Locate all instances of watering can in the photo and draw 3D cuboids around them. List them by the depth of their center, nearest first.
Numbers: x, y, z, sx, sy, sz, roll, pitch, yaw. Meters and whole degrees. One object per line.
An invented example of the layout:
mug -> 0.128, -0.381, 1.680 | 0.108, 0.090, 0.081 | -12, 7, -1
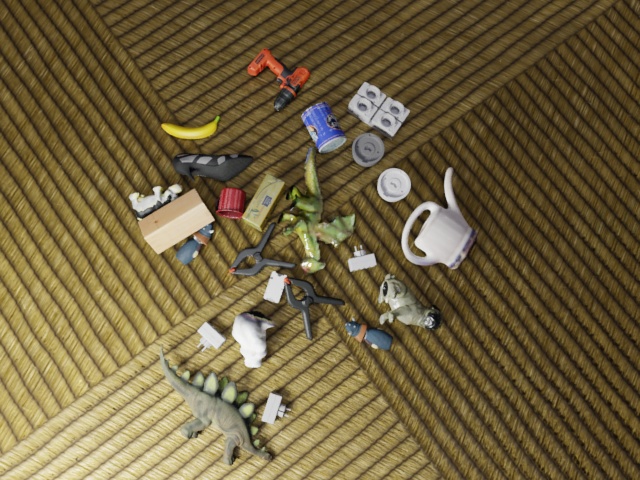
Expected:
watering can -> 0.414, -0.054, 1.676 | 0.225, 0.103, 0.351 | 34, 78, 3

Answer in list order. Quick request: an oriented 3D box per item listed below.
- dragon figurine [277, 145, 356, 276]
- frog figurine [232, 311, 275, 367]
dragon figurine -> 0.005, -0.085, 1.685 | 0.242, 0.122, 0.414 | 23, 80, -15
frog figurine -> -0.215, 0.304, 1.574 | 0.138, 0.122, 0.160 | 18, 87, 34
